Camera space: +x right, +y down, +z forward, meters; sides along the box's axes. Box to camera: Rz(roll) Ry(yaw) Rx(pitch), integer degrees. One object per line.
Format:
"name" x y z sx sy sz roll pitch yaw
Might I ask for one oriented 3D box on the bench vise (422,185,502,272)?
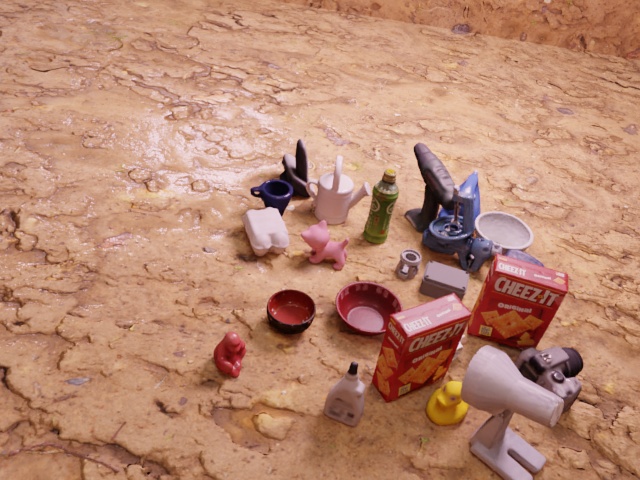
"bench vise" 0.391 -0.037 1.523 0.207 0.220 0.121 15 41 7

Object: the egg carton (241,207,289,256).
"egg carton" -0.144 -0.024 1.518 0.107 0.069 0.150 -8 43 -20

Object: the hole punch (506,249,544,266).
"hole punch" 0.517 0.092 1.499 0.108 0.091 0.101 30 44 22

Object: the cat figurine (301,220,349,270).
"cat figurine" 0.014 0.005 1.478 0.127 0.118 0.067 12 40 3

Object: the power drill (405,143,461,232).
"power drill" 0.309 -0.135 1.631 0.076 0.208 0.229 -11 44 -22

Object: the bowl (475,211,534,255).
"bowl" 0.510 -0.004 1.621 0.167 0.075 0.167 6 40 -5

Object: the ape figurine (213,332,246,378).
"ape figurine" -0.186 0.230 1.196 0.076 0.092 0.078 35 46 27

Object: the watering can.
"watering can" 0.052 -0.147 1.604 0.173 0.194 0.100 -3 42 -15

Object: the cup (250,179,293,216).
"cup" -0.137 -0.109 1.598 0.118 0.095 0.091 1 41 -10

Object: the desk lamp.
"desk lamp" 0.359 0.331 1.094 0.202 0.213 0.118 36 47 28

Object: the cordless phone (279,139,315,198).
"cordless phone" -0.061 -0.232 1.687 0.094 0.185 0.147 -7 43 -18

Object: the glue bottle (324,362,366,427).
"glue bottle" 0.055 0.292 1.109 0.078 0.173 0.037 20 41 13

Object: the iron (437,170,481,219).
"iron" 0.439 -0.137 1.710 0.118 0.141 0.259 20 41 12

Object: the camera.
"camera" 0.526 0.290 1.262 0.137 0.101 0.142 -12 45 -24

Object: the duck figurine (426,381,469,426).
"duck figurine" 0.273 0.325 1.182 0.105 0.086 0.077 -21 49 -31
